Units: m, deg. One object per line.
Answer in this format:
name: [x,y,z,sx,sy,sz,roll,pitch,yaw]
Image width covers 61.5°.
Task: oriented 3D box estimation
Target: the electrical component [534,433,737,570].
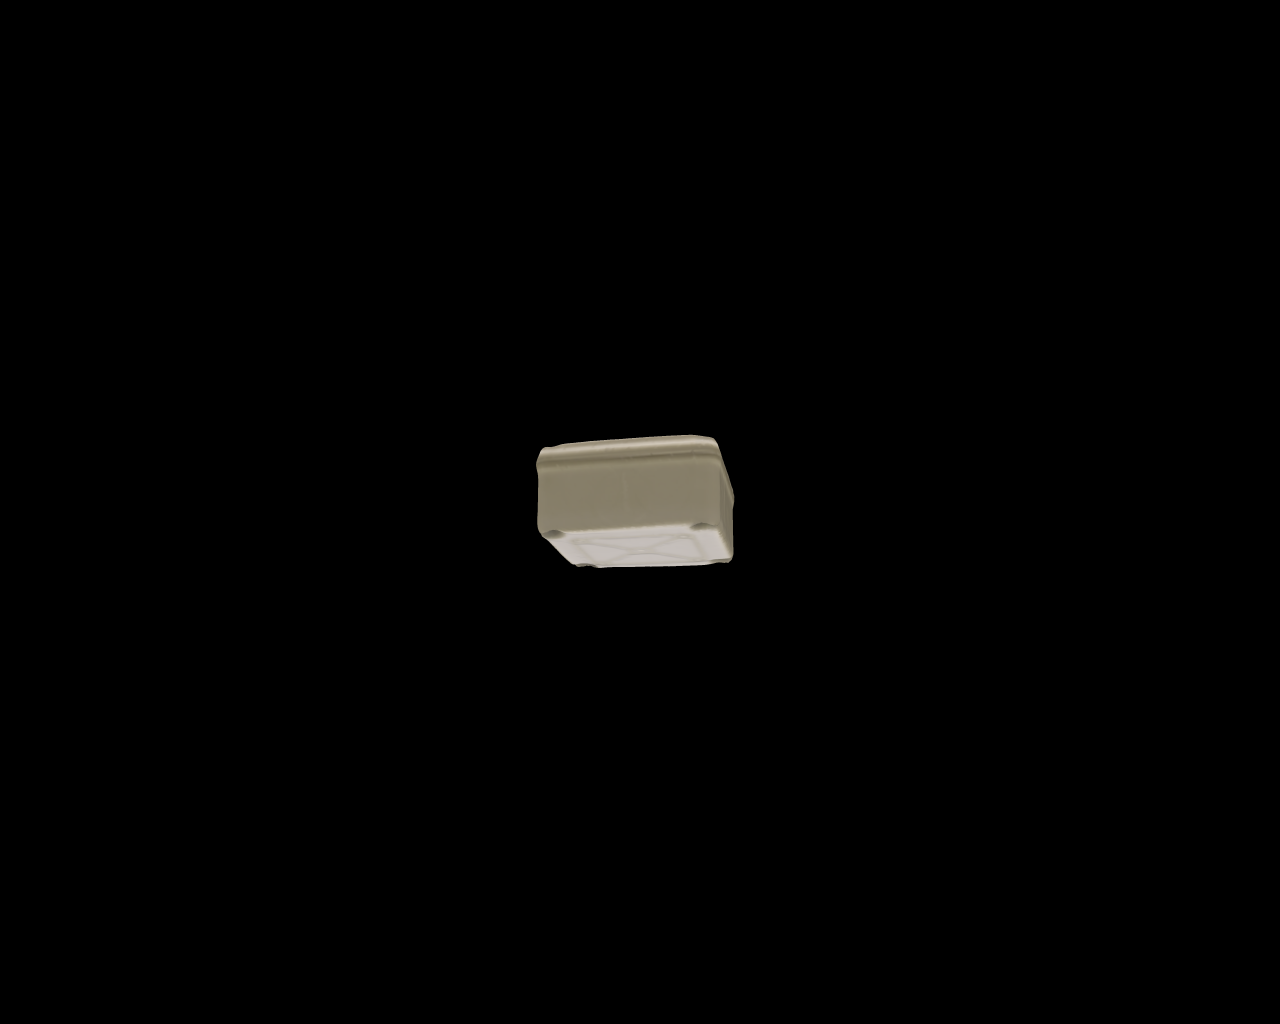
electrical component: [0.001,-0.003,0.650,0.109,0.056,0.108,-3,-15,9]
